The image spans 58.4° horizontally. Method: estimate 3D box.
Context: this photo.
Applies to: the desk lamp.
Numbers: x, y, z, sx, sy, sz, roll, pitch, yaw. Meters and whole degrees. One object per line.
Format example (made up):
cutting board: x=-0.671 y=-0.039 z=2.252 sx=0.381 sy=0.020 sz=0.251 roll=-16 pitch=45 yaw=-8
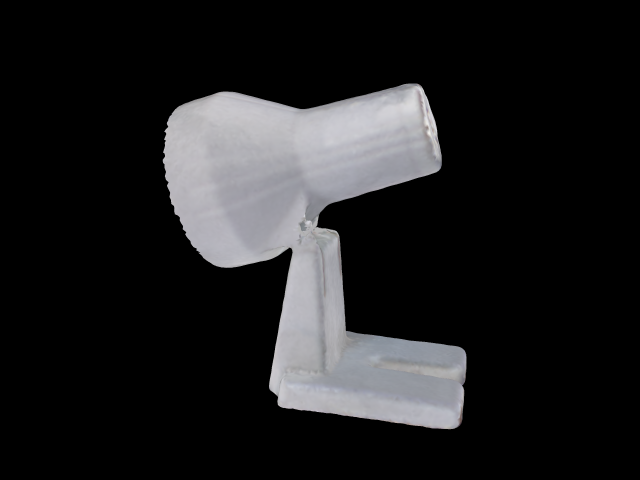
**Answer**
desk lamp: x=0.004 y=0.001 z=0.400 sx=0.203 sy=0.214 sz=0.118 roll=4 pitch=15 yaw=14
